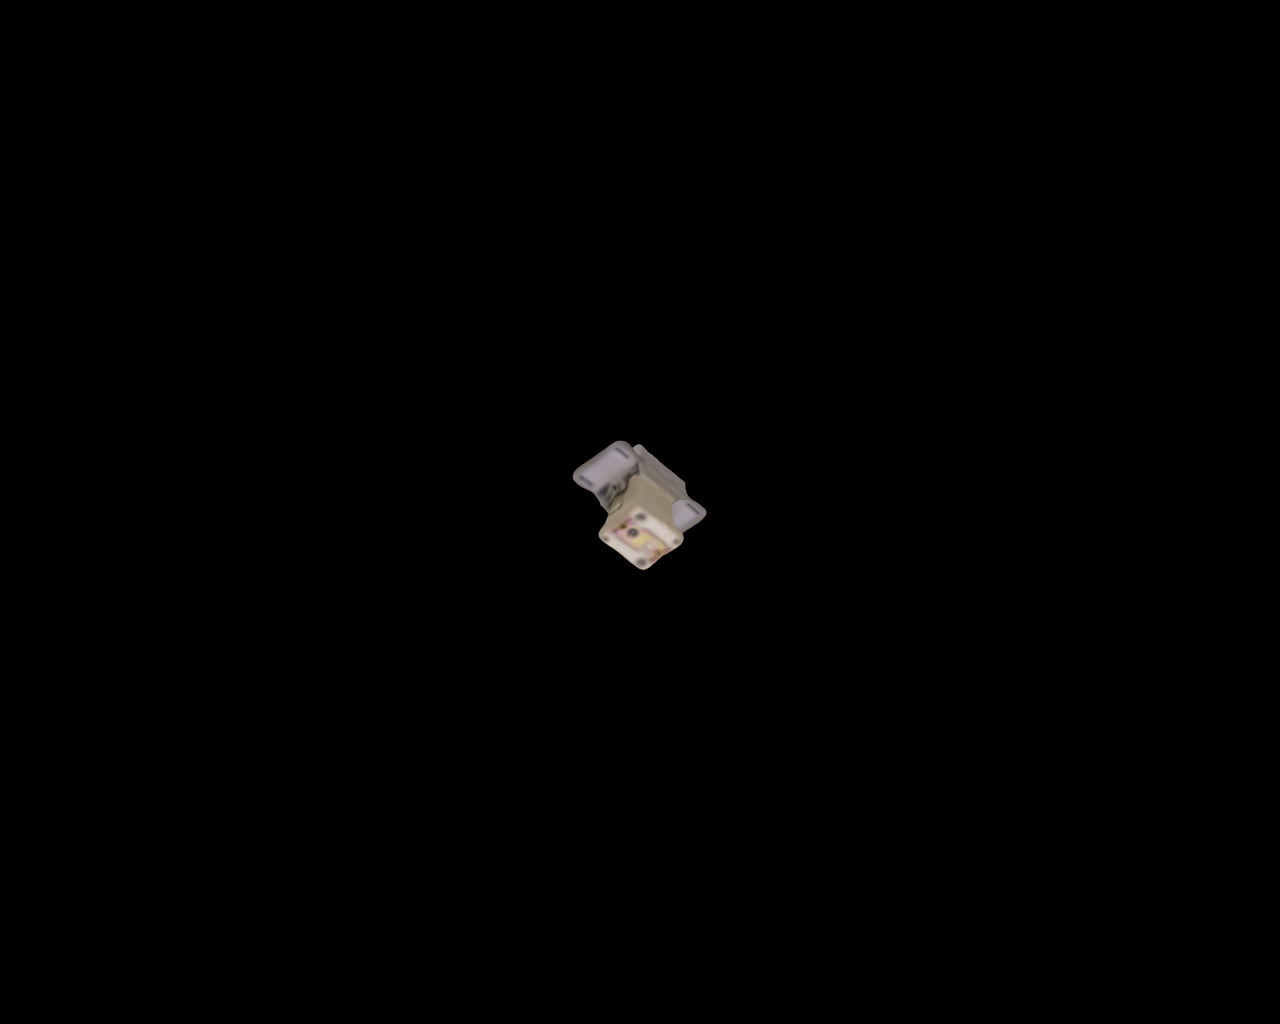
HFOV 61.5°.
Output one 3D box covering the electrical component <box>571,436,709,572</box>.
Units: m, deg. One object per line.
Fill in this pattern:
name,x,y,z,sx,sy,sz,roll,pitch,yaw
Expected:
electrical component,0.001,-0.003,0.650,0.042,0.064,0.081,-36,-58,27
